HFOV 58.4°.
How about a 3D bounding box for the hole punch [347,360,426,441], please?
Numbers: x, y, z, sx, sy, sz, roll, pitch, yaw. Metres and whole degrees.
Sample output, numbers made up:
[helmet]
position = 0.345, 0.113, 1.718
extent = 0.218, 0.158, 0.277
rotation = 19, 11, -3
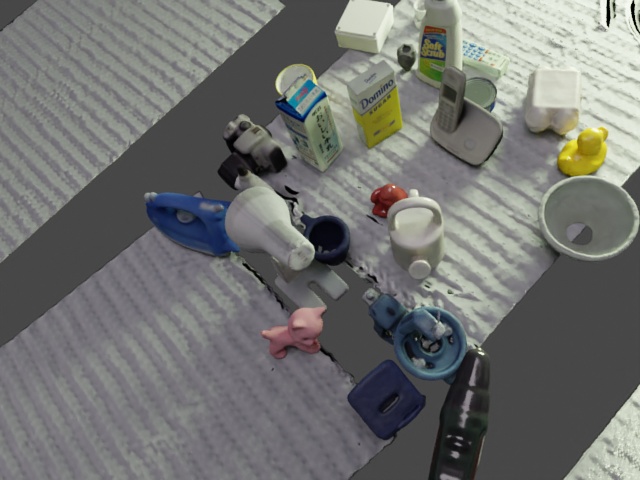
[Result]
[hole punch]
position = 0.115, 0.270, 0.967
extent = 0.109, 0.091, 0.101
rotation = -41, 63, -8

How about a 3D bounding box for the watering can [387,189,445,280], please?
[watering can]
position = 0.175, -0.015, 1.029
extent = 0.101, 0.194, 0.172
rotation = -25, 62, 1

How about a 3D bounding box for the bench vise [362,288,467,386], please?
[bench vise]
position = 0.146, 0.152, 0.943
extent = 0.206, 0.220, 0.121
rotation = 19, 71, 20

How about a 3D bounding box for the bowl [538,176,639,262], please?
[bowl]
position = 0.476, -0.028, 1.034
extent = 0.167, 0.075, 0.167
rotation = -5, 64, 11

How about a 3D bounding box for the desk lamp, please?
[desk lamp]
position = -0.060, 0.021, 1.054
extent = 0.118, 0.214, 0.202
rotation = -44, 64, -9

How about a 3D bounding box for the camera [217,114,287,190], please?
[camera]
position = -0.167, -0.187, 1.239
extent = 0.137, 0.101, 0.142
rotation = -45, 64, -10

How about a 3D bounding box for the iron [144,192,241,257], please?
[iron]
position = -0.277, -0.057, 1.180
extent = 0.257, 0.142, 0.119
rotation = 12, 68, 18

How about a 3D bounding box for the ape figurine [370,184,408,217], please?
[ape figurine]
position = 0.137, -0.081, 1.126
extent = 0.076, 0.092, 0.077
rotation = -28, 62, -1

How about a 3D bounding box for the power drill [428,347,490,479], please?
[power drill]
position = 0.212, 0.294, 0.868
extent = 0.075, 0.209, 0.230
rotation = 11, 68, 18

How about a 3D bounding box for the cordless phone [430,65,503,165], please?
[cordless phone]
position = 0.286, -0.245, 1.117
extent = 0.147, 0.185, 0.094
rotation = 38, 78, 25

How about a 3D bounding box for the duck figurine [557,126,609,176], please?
[duck figurine]
position = 0.504, -0.176, 1.091
extent = 0.104, 0.086, 0.077
rotation = -34, 63, -4

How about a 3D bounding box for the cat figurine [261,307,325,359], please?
[cat figurine]
position = -0.045, 0.164, 1.038
extent = 0.127, 0.118, 0.067
rotation = -12, 63, 7

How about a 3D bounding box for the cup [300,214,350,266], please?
[cup]
position = 0.010, 0.004, 1.113
extent = 0.092, 0.095, 0.117
rotation = -44, 64, -9

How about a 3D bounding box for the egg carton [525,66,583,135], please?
[egg carton]
position = 0.472, -0.284, 1.158
extent = 0.107, 0.069, 0.150
rotation = 6, 67, 15

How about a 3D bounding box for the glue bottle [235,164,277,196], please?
[glue bottle]
position = -0.136, -0.105, 1.152
extent = 0.078, 0.173, 0.037
rotation = 4, 66, 15
